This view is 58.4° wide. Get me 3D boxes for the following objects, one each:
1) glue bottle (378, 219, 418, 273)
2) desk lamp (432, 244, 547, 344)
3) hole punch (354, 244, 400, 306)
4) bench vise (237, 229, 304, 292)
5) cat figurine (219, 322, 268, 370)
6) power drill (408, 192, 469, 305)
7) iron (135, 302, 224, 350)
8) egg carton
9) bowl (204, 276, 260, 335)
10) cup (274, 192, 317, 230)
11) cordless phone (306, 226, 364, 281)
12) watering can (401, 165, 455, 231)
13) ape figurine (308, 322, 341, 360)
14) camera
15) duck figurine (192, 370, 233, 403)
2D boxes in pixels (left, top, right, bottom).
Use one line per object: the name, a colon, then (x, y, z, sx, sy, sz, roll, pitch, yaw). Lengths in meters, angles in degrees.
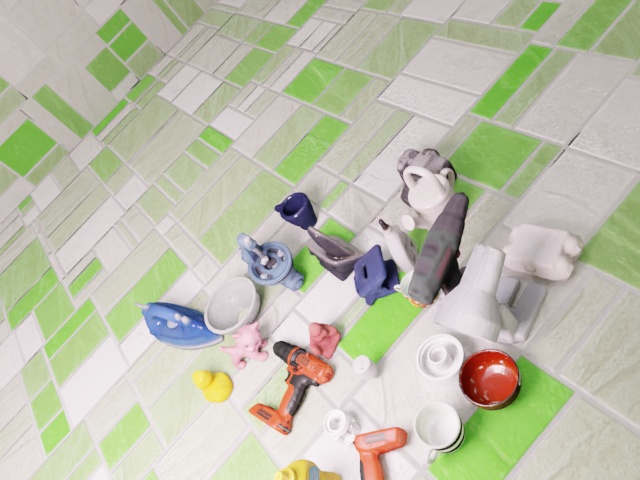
glue bottle: (0.173, 0.002, 1.298, 0.037, 0.174, 0.078, -14, 50, 28)
desk lamp: (0.315, 0.116, 1.075, 0.117, 0.214, 0.203, 15, 67, 42)
hole punch: (0.122, 0.081, 1.334, 0.101, 0.091, 0.108, -25, 46, 18)
bench vise: (-0.166, 0.049, 1.475, 0.206, 0.220, 0.121, 1, 58, 37)
cat figurine: (-0.187, 0.254, 1.404, 0.127, 0.118, 0.067, -25, 46, 18)
power drill: (0.268, 0.046, 1.168, 0.075, 0.209, 0.230, 16, 68, 43)
iron: (-0.389, 0.220, 1.561, 0.257, 0.142, 0.119, 4, 60, 38)
egg carton: (0.446, 0.025, 1.157, 0.149, 0.070, 0.107, 15, 67, 42)
bowl: (-0.219, 0.184, 1.514, 0.167, 0.075, 0.167, -19, 48, 23)
cup: (-0.062, -0.070, 1.585, 0.117, 0.095, 0.092, -2, 57, 35)
cordless phone: (0.013, 0.005, 1.405, 0.094, 0.186, 0.147, -51, 44, -9)
watering can: (0.250, -0.095, 1.303, 0.100, 0.195, 0.173, -4, 55, 34)
ape figurine: (0.003, 0.220, 1.311, 0.077, 0.092, 0.076, -30, 44, 13)
camera: (0.242, -0.156, 1.425, 0.142, 0.101, 0.137, 21, 71, 44)
duck figurine: (-0.273, 0.353, 1.412, 0.104, 0.086, 0.077, 14, 66, 42)
